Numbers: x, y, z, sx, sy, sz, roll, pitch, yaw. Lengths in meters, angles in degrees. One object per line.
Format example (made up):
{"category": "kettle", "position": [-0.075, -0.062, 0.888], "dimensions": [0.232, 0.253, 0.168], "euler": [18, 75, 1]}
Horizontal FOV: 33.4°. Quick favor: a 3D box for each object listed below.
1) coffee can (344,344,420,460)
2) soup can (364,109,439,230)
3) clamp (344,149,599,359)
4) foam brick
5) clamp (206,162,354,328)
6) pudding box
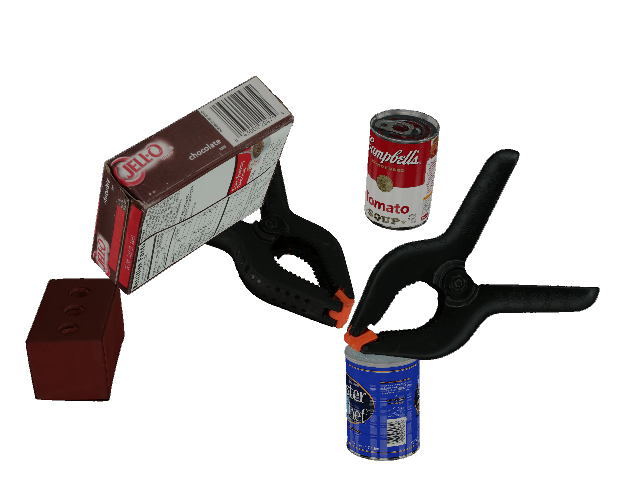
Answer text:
{"category": "coffee can", "position": [0.085, 0.214, 1.457], "dimensions": [0.103, 0.140, 0.103], "euler": [-1, 14, 0]}
{"category": "soup can", "position": [0.079, -0.070, 1.057], "dimensions": [0.068, 0.102, 0.068], "euler": [2, 33, -1]}
{"category": "clamp", "position": [0.099, 0.033, 0.713], "dimensions": [0.171, 0.120, 0.039], "euler": [-39, -6, -2]}
{"category": "foam brick", "position": [-0.170, 0.069, 0.749], "dimensions": [0.053, 0.051, 0.078], "euler": [0, 31, -1]}
{"category": "clamp", "position": [-0.056, -0.001, 0.901], "dimensions": [0.164, 0.036, 0.210], "euler": [-21, 55, -32]}
{"category": "pudding box", "position": [-0.073, -0.030, 0.598], "dimensions": [0.113, 0.039, 0.090], "euler": [-34, -18, -33]}
